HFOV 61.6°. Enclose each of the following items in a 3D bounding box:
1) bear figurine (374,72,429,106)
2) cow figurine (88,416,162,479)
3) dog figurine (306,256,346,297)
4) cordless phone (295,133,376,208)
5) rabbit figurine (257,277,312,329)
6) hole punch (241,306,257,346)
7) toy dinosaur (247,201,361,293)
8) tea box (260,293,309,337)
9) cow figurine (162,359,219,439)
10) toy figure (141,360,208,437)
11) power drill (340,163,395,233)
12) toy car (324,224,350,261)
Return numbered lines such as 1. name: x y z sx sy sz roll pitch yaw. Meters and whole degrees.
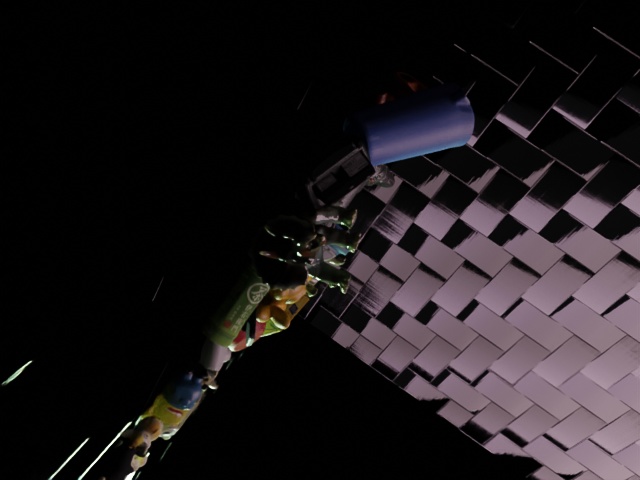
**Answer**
1. bear figurine: 0.160 -0.278 1.232 0.120 0.132 0.195 -8 138 -43
2. cow figurine: -0.368 0.405 0.995 0.167 0.068 0.098 -56 171 -5
3. dog figurine: -0.052 0.042 1.391 0.172 0.190 0.121 -28 -146 33
4. cordless phone: 0.018 -0.119 1.021 0.146 0.088 0.184 -37 -176 -10
5. rabbit figurine: -0.094 0.132 1.270 0.173 0.122 0.162 123 -20 -46
6. hole punch: -0.187 0.168 1.193 0.142 0.092 0.116 113 -18 -66
7. toy dinosaur: -0.030 -0.012 1.019 0.405 0.192 0.131 -98 -156 -71
8. tea box: -0.117 0.197 1.540 0.098 0.068 0.169 -23 -168 35
9. cow figurine: -0.308 0.361 1.260 0.195 0.085 0.127 -52 177 -13
10. toy figure: -0.298 0.331 1.125 0.180 0.082 0.089 -58 175 11
11. power drill: 0.091 -0.119 1.305 0.207 0.086 0.231 -53 144 -4
12. toy car: -0.003 -0.004 1.268 0.103 0.161 0.109 -53 -142 -9
